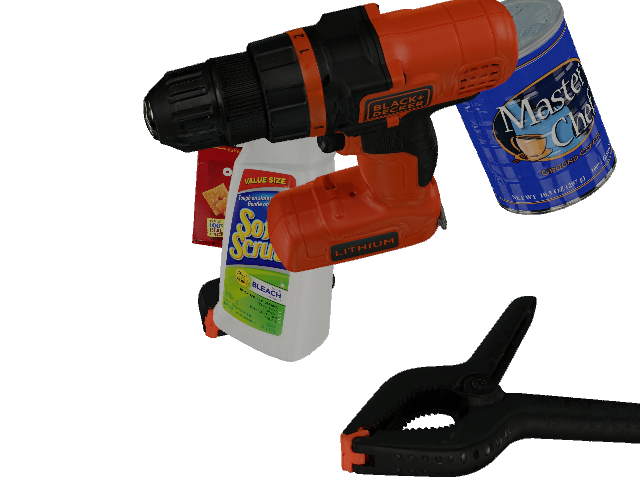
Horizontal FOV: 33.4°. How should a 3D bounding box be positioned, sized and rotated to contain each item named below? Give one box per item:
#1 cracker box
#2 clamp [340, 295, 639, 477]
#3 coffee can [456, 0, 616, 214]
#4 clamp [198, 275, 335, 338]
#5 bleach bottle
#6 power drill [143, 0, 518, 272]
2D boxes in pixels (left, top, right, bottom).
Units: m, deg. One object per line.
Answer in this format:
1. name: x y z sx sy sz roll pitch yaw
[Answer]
1. cracker box: -0.095 -0.090 1.547 0.164 0.214 0.072 10 21 7
2. clamp: 0.105 0.103 0.715 0.209 0.036 0.165 -13 31 -15
3. coffee can: 0.162 -0.106 0.842 0.103 0.140 0.103 -22 30 13
4. clamp: -0.075 0.047 1.055 0.120 0.039 0.171 13 20 29
5. bleach bottle: -0.036 -0.027 0.846 0.103 0.251 0.068 25 40 29
6. power drill: 0.006 -0.048 0.575 0.184 0.057 0.188 -12 -24 -6
